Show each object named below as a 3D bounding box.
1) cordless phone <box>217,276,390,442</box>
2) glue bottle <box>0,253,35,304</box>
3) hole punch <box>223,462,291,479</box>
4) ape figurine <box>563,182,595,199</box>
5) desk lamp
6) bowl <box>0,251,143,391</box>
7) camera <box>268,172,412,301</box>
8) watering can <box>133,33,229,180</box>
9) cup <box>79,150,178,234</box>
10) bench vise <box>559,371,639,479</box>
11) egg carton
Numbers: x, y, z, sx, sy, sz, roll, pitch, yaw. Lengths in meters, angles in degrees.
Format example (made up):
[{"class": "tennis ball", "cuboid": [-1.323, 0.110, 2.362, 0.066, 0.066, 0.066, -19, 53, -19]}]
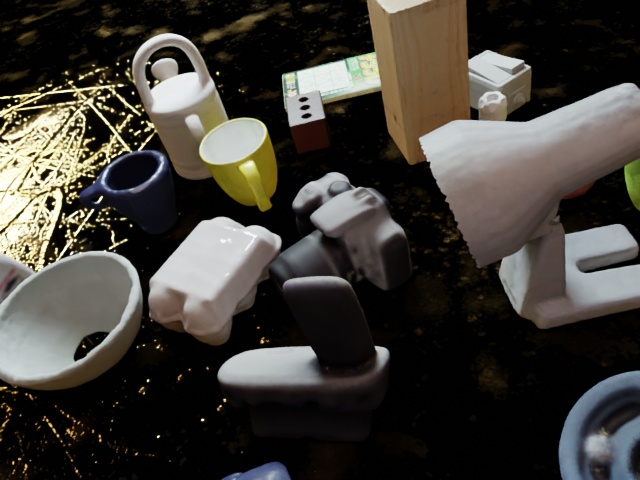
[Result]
[{"class": "cordless phone", "cuboid": [-0.021, 0.086, 0.475, 0.147, 0.185, 0.094, -6, 46, 11]}, {"class": "glue bottle", "cuboid": [-0.366, 0.037, 0.632, 0.037, 0.173, 0.078, -2, 46, 15]}, {"class": "hole punch", "cuboid": [-0.063, 0.222, 0.423, 0.109, 0.091, 0.101, -24, 45, -8]}, {"class": "ape figurine", "cuboid": [0.267, -0.091, 0.630, 0.076, 0.092, 0.078, 1, 47, 18]}, {"class": "desk lamp", "cuboid": [0.197, -0.026, 0.500, 0.203, 0.214, 0.118, -14, 45, 4]}, {"class": "bowl", "cuboid": [-0.258, 0.096, 0.614, 0.167, 0.075, 0.167, -8, 45, 9]}, {"class": "camera", "cuboid": [0.006, 0.002, 0.609, 0.137, 0.101, 0.142, -33, 47, -15]}, {"class": "watering can", "cuboid": [-0.192, -0.190, 0.787, 0.172, 0.194, 0.101, 29, 60, 36]}, {"class": "cup", "cuboid": [-0.234, -0.048, 0.733, 0.118, 0.095, 0.091, -24, 45, -7]}, {"class": "bench vise", "cuboid": [0.222, 0.102, 0.363, 0.121, 0.220, 0.207, 7, 50, 23]}, {"class": "egg carton", "cuboid": [-0.114, 0.041, 0.629, 0.107, 0.069, 0.150, 14, 52, 27]}]
